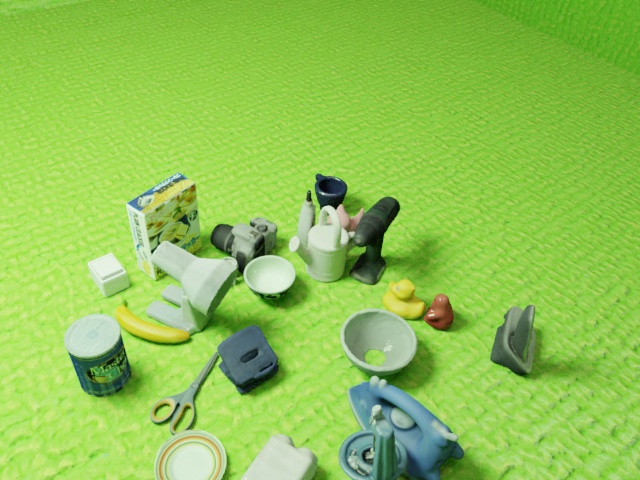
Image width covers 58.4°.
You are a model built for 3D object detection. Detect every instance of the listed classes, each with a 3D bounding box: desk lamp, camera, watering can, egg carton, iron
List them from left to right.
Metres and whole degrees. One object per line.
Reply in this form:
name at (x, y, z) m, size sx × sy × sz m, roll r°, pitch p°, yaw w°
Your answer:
desk lamp at (-0.281, 0.106, 1.235) m, size 0.203 × 0.213 × 0.118 m, roll 20°, pitch 45°, yaw 15°
camera at (-0.196, -0.008, 1.448) m, size 0.136 × 0.101 × 0.143 m, roll 23°, pitch 46°, yaw 17°
egg carton at (-0.076, 0.427, 1.026) m, size 0.107 × 0.069 × 0.150 m, roll 24°, pitch 46°, yaw 18°
watering can at (0.014, 0.006, 1.389) m, size 0.173 × 0.194 × 0.100 m, roll -31°, pitch 55°, yaw -33°
iron at (0.154, 0.336, 1.096) m, size 0.257 × 0.141 × 0.119 m, roll 36°, pitch 51°, yaw 27°

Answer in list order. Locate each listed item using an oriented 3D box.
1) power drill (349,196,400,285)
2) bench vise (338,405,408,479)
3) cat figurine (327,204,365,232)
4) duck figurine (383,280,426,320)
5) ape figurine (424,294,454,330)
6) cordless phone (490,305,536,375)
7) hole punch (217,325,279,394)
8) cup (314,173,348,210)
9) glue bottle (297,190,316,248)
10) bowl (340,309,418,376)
power drill at (0.128, 0.004, 1.395) m, size 0.075 × 0.208 × 0.230 m, roll 21°, pitch 45°, yaw 15°
bench vise at (0.118, 0.390, 0.979) m, size 0.122 × 0.220 × 0.206 m, roll -28°, pitch 53°, yaw -31°
cat figurine at (0.067, -0.045, 1.506) m, size 0.128 × 0.118 × 0.067 m, roll -22°, pitch 50°, yaw -27°
duck figurine at (0.204, 0.134, 1.357) m, size 0.104 × 0.086 × 0.078 m, roll 24°, pitch 46°, yaw 18°
ape figurine at (0.279, 0.160, 1.333) m, size 0.078 × 0.092 × 0.076 m, roll -22°, pitch 50°, yaw -26°
cordless phone at (0.447, 0.190, 1.254) m, size 0.094 × 0.185 × 0.148 m, roll 16°, pitch 44°, yaw 11°
hole punch at (-0.147, 0.247, 1.192) m, size 0.109 × 0.091 × 0.100 m, roll -28°, pitch 53°, yaw -31°
cup at (0.020, -0.124, 1.600) m, size 0.092 × 0.095 × 0.117 m, roll -23°, pitch 50°, yaw -27°
glue bottle at (-0.032, -0.059, 1.468) m, size 0.037 × 0.173 × 0.078 m, roll 13°, pitch 44°, yaw 8°
bowl at (0.123, 0.235, 1.248) m, size 0.167 × 0.075 × 0.167 m, roll 3°, pitch 43°, yaw -3°
